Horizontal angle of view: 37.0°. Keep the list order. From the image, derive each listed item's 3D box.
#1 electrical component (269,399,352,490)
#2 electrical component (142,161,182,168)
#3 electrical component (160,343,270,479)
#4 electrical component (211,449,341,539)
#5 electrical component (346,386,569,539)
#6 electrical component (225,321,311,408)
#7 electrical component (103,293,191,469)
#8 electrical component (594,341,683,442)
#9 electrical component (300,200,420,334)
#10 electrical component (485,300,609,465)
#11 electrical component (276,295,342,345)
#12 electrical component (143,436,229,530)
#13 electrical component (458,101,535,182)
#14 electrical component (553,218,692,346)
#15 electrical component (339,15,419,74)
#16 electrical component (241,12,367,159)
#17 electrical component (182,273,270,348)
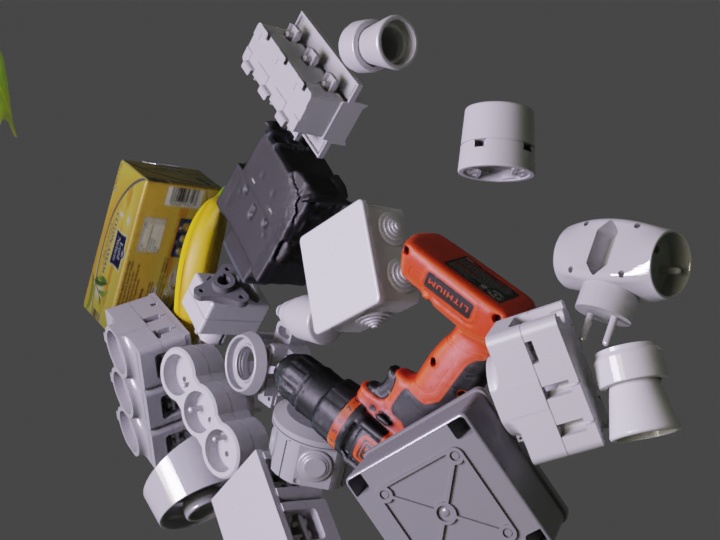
[{"bbox_3d":[-0.036,0.142,0.898,0.080,0.080,0.051,35,118,47],"label":"electrical component"},{"bbox_3d":[-0.223,-0.076,1.182,0.043,0.043,0.081,17,99,51],"label":"electrical component"},{"bbox_3d":[-0.124,0.128,1.010,0.052,0.074,0.138,-51,60,31],"label":"electrical component"},{"bbox_3d":[-0.062,0.241,0.932,0.089,0.062,0.150,-50,50,36],"label":"electrical component"},{"bbox_3d":[0.066,0.154,0.734,0.109,0.056,0.108,-34,90,26],"label":"electrical component"},{"bbox_3d":[-0.086,0.086,0.983,0.058,0.057,0.078,27,107,49],"label":"electrical component"},{"bbox_3d":[-0.212,0.114,1.090,0.089,0.062,0.150,39,139,46],"label":"electrical component"},{"bbox_3d":[0.172,0.076,0.671,0.045,0.045,0.055,-28,65,46],"label":"electrical component"},{"bbox_3d":[0.000,0.000,0.891,0.100,0.048,0.099,-30,63,46],"label":"electrical component"},{"bbox_3d":[0.118,0.074,0.697,0.056,0.050,0.089,-20,96,20],"label":"electrical component"},{"bbox_3d":[-0.048,0.042,0.953,0.078,0.040,0.040,10,94,52],"label":"electrical component"},{"bbox_3d":[-0.158,0.202,1.031,0.099,0.099,0.064,-51,56,35],"label":"electrical component"},{"bbox_3d":[0.099,-0.092,0.774,0.055,0.055,0.047,-5,78,51],"label":"electrical component"},{"bbox_3d":[0.161,0.010,0.684,0.077,0.043,0.079,6,71,51],"label":"electrical component"},{"bbox_3d":[0.015,-0.187,0.896,0.055,0.045,0.045,8,92,52],"label":"electrical component"},{"bbox_3d":[-0.054,-0.169,0.965,0.078,0.063,0.121,-58,46,29],"label":"electrical component"},{"bbox_3d":[-0.137,0.047,1.043,0.047,0.066,0.076,55,127,39],"label":"electrical component"}]
